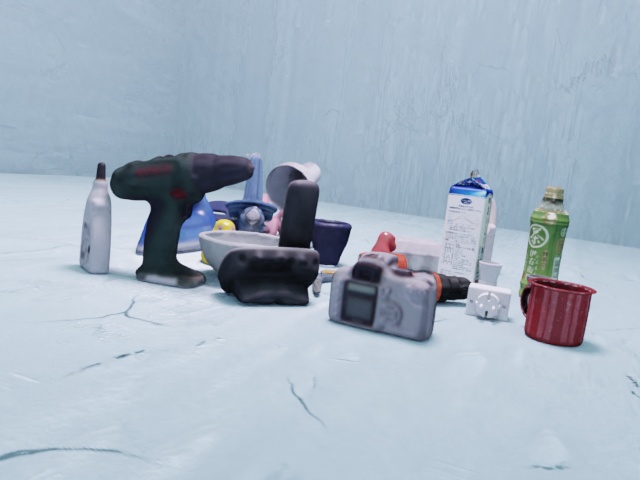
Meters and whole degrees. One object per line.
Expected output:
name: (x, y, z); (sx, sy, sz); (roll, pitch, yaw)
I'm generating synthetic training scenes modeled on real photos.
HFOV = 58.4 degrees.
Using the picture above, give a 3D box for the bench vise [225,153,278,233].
bench vise: (-0.142, -0.087, 1.303); (0.122, 0.220, 0.206); (3, 8, -27)

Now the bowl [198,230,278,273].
bowl: (-0.126, 0.031, 0.978); (0.167, 0.075, 0.167); (7, 7, -1)

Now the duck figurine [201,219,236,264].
duck figurine: (-0.187, 0.002, 1.100); (0.078, 0.086, 0.104); (4, 8, -23)

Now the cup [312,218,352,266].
cup: (0.011, 0.004, 1.233); (0.092, 0.095, 0.117); (2, 9, -30)

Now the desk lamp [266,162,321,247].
desk lamp: (-0.054, -0.092, 1.447); (0.117, 0.213, 0.204); (9, 8, 17)

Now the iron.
iron: (-0.301, -0.052, 1.197); (0.118, 0.141, 0.259); (9, 8, 13)

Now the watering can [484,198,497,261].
watering can: (0.367, -0.019, 1.352); (0.101, 0.194, 0.172); (5, 8, -17)

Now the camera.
camera: (0.101, 0.068, 0.807); (0.142, 0.101, 0.137); (10, 8, 23)

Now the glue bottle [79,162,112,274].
glue bottle: (-0.352, -0.037, 0.911); (0.037, 0.173, 0.077); (1, 9, -36)

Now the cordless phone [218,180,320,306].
cordless phone: (-0.069, -0.001, 0.853); (0.148, 0.185, 0.093); (2, 9, -30)

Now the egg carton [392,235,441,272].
egg carton: (0.215, 0.031, 1.313); (0.150, 0.069, 0.107); (6, 7, -3)

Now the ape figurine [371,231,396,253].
ape figurine: (0.134, 0.028, 1.173); (0.076, 0.092, 0.077); (4, 8, -18)

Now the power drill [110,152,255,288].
power drill: (-0.218, -0.036, 0.894); (0.229, 0.208, 0.076); (8, 8, 11)

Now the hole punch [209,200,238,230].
hole punch: (-0.249, -0.049, 1.418); (0.108, 0.091, 0.101); (8, 8, 11)

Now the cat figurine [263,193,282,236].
cat figurine: (-0.147, -0.069, 1.558); (0.127, 0.118, 0.067); (12, 9, 36)
